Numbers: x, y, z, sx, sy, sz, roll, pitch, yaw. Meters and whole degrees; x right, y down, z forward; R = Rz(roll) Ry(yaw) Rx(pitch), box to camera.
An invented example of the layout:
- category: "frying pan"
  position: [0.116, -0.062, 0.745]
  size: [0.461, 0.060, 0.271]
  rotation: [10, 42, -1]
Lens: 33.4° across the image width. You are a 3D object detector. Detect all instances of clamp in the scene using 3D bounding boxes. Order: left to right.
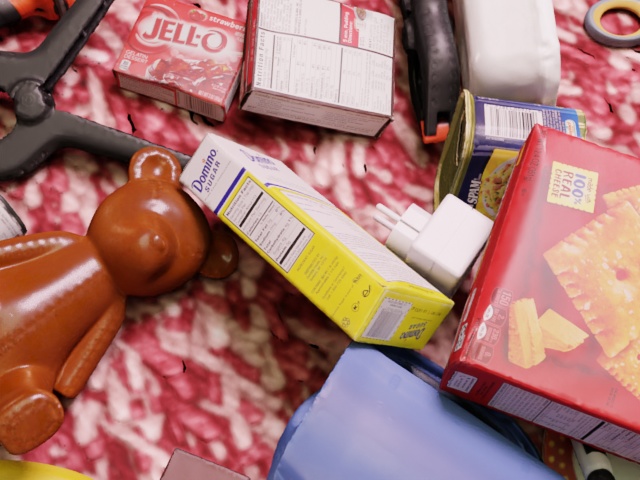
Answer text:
- category: "clamp"
  position: [-0.201, -0.109, 0.764]
  size: [0.210, 0.036, 0.164]
  rotation: [-11, 87, 2]
- category: "clamp"
  position: [0.078, -0.156, 0.793]
  size: [0.039, 0.120, 0.171]
  rotation: [-3, 91, 1]

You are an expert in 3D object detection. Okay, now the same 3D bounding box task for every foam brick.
- category: "foam brick"
  position: [-0.074, 0.168, 0.660]
  size: [0.051, 0.078, 0.053]
  rotation: [21, 69, 7]

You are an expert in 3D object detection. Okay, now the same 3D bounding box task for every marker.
- category: "marker"
  position: [0.164, 0.125, 0.655]
  size: [0.020, 0.020, 0.121]
  rotation: [3, 27, -2]

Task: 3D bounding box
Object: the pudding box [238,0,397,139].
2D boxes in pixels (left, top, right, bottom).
- category: "pudding box"
  position: [-0.001, -0.131, 0.784]
  size: [0.113, 0.039, 0.090]
  rotation: [9, 70, -16]

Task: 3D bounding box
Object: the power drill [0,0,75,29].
- category: "power drill"
  position: [-0.293, -0.199, 0.801]
  size: [0.187, 0.057, 0.184]
  rotation: [-25, 76, -9]

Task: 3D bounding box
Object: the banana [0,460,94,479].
- category: "banana"
  position: [-0.191, 0.173, 0.673]
  size: [0.198, 0.037, 0.069]
  rotation: [14, 69, 2]

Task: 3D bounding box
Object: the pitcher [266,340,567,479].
- category: "pitcher"
  position: [0.089, 0.167, 0.651]
  size: [0.243, 0.145, 0.149]
  rotation: [31, 83, 5]

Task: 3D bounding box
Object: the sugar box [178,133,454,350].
- category: "sugar box"
  position: [-0.005, 0.001, 0.694]
  size: [0.176, 0.093, 0.048]
  rotation: [38, 101, 32]

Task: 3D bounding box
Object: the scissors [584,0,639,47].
- category: "scissors"
  position: [0.296, -0.175, 0.843]
  size: [0.202, 0.016, 0.096]
  rotation: [22, 71, 5]

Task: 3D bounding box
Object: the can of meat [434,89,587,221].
- category: "can of meat"
  position: [0.130, -0.051, 0.741]
  size: [0.084, 0.102, 0.057]
  rotation: [7, 52, -3]

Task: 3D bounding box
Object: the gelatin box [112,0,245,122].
- category: "gelatin box"
  position: [-0.101, -0.138, 0.800]
  size: [0.089, 0.030, 0.073]
  rotation: [19, 69, 4]

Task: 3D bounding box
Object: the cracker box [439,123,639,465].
- category: "cracker box"
  position: [0.198, 0.044, 0.630]
  size: [0.214, 0.072, 0.164]
  rotation: [20, 69, 6]

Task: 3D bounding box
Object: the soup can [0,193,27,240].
- category: "soup can"
  position: [-0.258, 0.003, 0.718]
  size: [0.068, 0.068, 0.102]
  rotation: [43, 72, 12]
